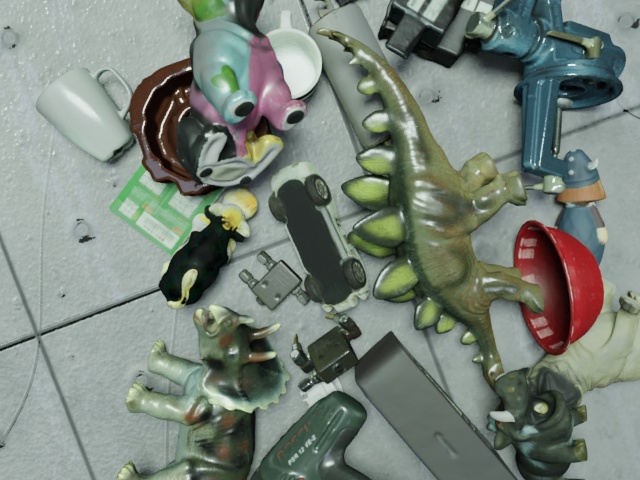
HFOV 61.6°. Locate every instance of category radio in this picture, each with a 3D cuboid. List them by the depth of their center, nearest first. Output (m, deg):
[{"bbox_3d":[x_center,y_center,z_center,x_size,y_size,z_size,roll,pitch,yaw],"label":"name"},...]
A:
[{"bbox_3d":[0.140,0.224,0.662,0.073,0.131,0.229,-40,90,2],"label":"radio"}]

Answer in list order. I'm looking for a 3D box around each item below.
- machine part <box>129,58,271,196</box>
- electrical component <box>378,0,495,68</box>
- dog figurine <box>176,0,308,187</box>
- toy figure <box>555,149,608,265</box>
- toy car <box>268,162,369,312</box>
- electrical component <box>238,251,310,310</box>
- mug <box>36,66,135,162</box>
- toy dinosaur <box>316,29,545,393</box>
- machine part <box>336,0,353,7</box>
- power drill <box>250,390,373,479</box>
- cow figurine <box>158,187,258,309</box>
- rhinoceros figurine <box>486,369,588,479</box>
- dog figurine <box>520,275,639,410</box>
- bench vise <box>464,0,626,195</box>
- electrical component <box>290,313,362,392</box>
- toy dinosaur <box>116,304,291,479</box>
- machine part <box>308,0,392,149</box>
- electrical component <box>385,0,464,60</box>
[{"bbox_3d":[-0.149,-0.142,0.683,0.179,0.056,0.179,0,91,-1],"label":"machine part"},{"bbox_3d":[0.155,-0.291,0.684,0.134,0.058,0.115,24,94,1],"label":"electrical component"},{"bbox_3d":[-0.112,-0.193,0.603,0.191,0.108,0.219,-44,61,41],"label":"dog figurine"},{"bbox_3d":[0.330,-0.038,0.685,0.064,0.058,0.154,0,95,24],"label":"toy figure"},{"bbox_3d":[-0.001,-0.002,0.694,0.073,0.056,0.201,-23,92,24],"label":"toy car"},{"bbox_3d":[-0.060,0.062,0.718,0.094,0.021,0.063,44,93,-1],"label":"electrical component"},{"bbox_3d":[-0.286,-0.162,0.695,0.109,0.081,0.107,-40,100,-2],"label":"mug"},{"bbox_3d":[0.132,-0.029,0.627,0.199,0.105,0.470,-19,99,-3],"label":"toy dinosaur"},{"bbox_3d":[0.066,-0.367,0.695,0.139,0.039,0.084,-35,82,4],"label":"machine part"},{"bbox_3d":[0.012,0.317,0.641,0.208,0.086,0.232,34,90,40],"label":"power drill"},{"bbox_3d":[-0.141,0.007,0.677,0.068,0.098,0.167,34,96,-12],"label":"cow figurine"},{"bbox_3d":[0.258,0.226,0.638,0.112,0.073,0.190,-4,129,32],"label":"rhinoceros figurine"},{"bbox_3d":[0.367,0.161,0.682,0.172,0.121,0.190,28,107,3],"label":"dog figurine"},{"bbox_3d":[0.266,-0.176,0.633,0.223,0.129,0.240,8,86,-33],"label":"bench vise"},{"bbox_3d":[0.007,0.141,0.699,0.102,0.078,0.045,-33,114,8],"label":"electrical component"},{"bbox_3d":[-0.146,0.261,0.685,0.192,0.131,0.404,7,98,2],"label":"toy dinosaur"},{"bbox_3d":[0.055,-0.202,0.680,0.079,0.079,0.243,-27,90,2],"label":"machine part"},{"bbox_3d":[0.121,-0.265,0.633,0.075,0.048,0.119,29,93,2],"label":"electrical component"}]
